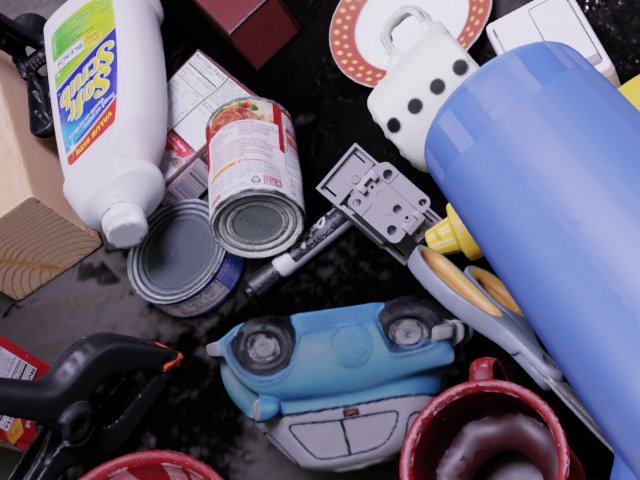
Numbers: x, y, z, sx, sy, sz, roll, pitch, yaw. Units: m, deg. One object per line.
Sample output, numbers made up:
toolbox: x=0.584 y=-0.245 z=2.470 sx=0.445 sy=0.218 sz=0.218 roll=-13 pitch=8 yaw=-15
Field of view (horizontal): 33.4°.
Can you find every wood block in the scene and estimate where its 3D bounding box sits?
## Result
wood block: x=-0.267 y=-0.066 z=0.893 sx=0.090 sy=0.090 sz=0.206 roll=-33 pitch=54 yaw=10

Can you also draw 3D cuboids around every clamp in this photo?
clamp: x=-0.238 y=-0.145 z=0.908 sx=0.039 sy=0.171 sz=0.120 roll=-22 pitch=96 yaw=12
clamp: x=-0.175 y=0.113 z=0.703 sx=0.036 sy=0.164 sz=0.209 roll=21 pitch=41 yaw=33

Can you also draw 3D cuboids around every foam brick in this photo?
foam brick: x=-0.064 y=-0.188 z=0.875 sx=0.051 sy=0.053 sz=0.078 roll=-43 pitch=53 yaw=1

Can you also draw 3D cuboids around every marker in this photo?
marker: x=-0.005 y=0.001 z=0.763 sx=0.121 sy=0.020 sz=0.020 roll=-39 pitch=53 yaw=4

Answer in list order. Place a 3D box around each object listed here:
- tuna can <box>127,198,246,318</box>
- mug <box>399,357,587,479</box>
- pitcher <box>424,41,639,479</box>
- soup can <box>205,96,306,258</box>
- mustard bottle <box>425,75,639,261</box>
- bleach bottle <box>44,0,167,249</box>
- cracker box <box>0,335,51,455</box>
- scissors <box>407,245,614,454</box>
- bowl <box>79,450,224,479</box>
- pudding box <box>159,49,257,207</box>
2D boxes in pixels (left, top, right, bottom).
tuna can: x=-0.099 y=0.014 z=0.796 sx=0.086 sy=0.033 sz=0.086 roll=-12 pitch=59 yaw=22
mug: x=0.101 y=0.124 z=0.601 sx=0.093 sy=0.081 sz=0.117 roll=-16 pitch=58 yaw=20
pitcher: x=0.167 y=0.004 z=0.553 sx=0.149 sy=0.145 sz=0.243 roll=-17 pitch=57 yaw=-26
soup can: x=-0.047 y=-0.045 z=0.768 sx=0.068 sy=0.068 sz=0.102 roll=-23 pitch=45 yaw=15
mustard bottle: x=0.156 y=-0.034 z=0.672 sx=0.192 sy=0.058 sz=0.096 roll=-24 pitch=60 yaw=15
bleach bottle: x=-0.155 y=-0.098 z=0.818 sx=0.103 sy=0.068 sz=0.251 roll=-32 pitch=47 yaw=15
cracker box: x=-0.291 y=0.078 z=0.751 sx=0.164 sy=0.213 sz=0.072 roll=10 pitch=67 yaw=31
scissors: x=0.133 y=0.070 z=0.625 sx=0.202 sy=0.096 sz=0.016 roll=43 pitch=111 yaw=24
bowl: x=-0.109 y=0.218 z=0.672 sx=0.162 sy=0.055 sz=0.162 roll=-12 pitch=54 yaw=16
pudding box: x=-0.105 y=-0.087 z=0.851 sx=0.113 sy=0.039 sz=0.090 roll=-44 pitch=50 yaw=-3
